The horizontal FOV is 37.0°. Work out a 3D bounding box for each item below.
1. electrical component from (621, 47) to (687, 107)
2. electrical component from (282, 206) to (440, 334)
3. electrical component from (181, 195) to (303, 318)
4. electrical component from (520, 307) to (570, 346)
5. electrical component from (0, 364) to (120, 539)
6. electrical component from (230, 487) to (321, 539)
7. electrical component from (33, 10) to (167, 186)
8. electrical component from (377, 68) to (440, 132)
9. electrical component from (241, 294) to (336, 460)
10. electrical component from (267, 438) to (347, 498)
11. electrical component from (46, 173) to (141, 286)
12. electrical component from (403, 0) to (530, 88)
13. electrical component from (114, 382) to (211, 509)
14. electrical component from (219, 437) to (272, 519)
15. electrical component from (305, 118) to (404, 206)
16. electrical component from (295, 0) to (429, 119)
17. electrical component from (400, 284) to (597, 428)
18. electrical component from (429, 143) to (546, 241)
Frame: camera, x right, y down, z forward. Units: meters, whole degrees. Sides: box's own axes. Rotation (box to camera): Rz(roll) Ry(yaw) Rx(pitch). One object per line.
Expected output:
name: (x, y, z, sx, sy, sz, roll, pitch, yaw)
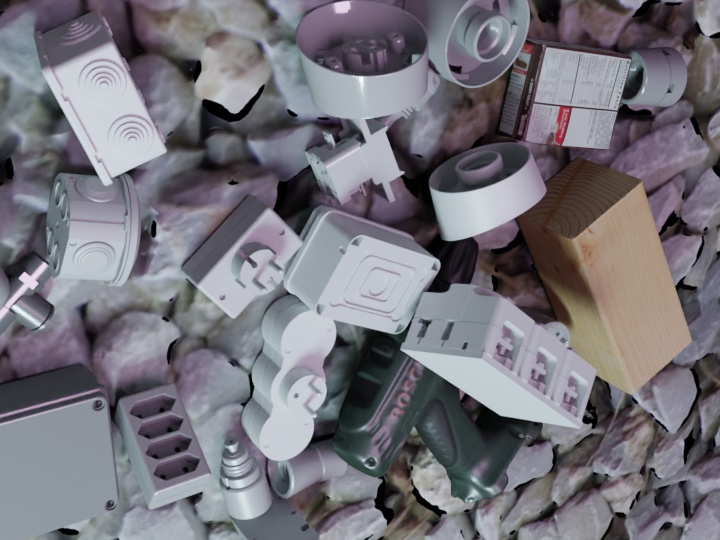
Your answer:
electrical component: (0.266, -0.179, 0.997, 0.047, 0.055, 0.055, -5, 113, -27)
electrical component: (0.000, 0.000, 0.888, 0.113, 0.057, 0.078, 16, 108, -45)
electrical component: (-0.084, -0.004, 0.835, 0.083, 0.076, 0.047, -48, 127, -6)
electrical component: (0.168, 0.067, 1.045, 0.055, 0.047, 0.055, -13, 116, -28)
electrical component: (-0.244, 0.139, 0.807, 0.109, 0.056, 0.108, -14, 117, -27)
electrical component: (-0.067, 0.243, 0.944, 0.050, 0.089, 0.055, -31, 124, -18)
electrical component: (-0.172, -0.117, 0.716, 0.048, 0.099, 0.099, -26, 123, -6)
electrical component: (0.036, -0.140, 0.878, 0.035, 0.035, 0.061, 37, 91, -38)
electrical component: (-0.052, 0.097, 0.900, 0.052, 0.074, 0.138, 3, 108, -34)
electrical component: (-0.045, 0.174, 0.960, 0.065, 0.044, 0.044, -10, 115, -34)
electrical component: (-0.188, -0.030, 0.756, 0.051, 0.080, 0.080, 3, 108, -28)
electrical component: (0.088, -0.202, 0.882, 0.099, 0.064, 0.099, -24, 135, -27)
electrical component: (-0.161, 0.147, 0.858, 0.047, 0.083, 0.075, -16, 156, -26)
electrical component: (-0.102, 0.178, 0.924, 0.040, 0.040, 0.078, -25, 121, -22)
electrical component: (-0.006, -0.088, 0.870, 0.064, 0.042, 0.081, -32, 123, -13)
electrical component: (0.004, -0.158, 0.813, 0.099, 0.099, 0.064, -24, 128, -22)
electrical component: (0.121, 0.073, 0.908, 0.150, 0.089, 0.061, 35, 68, -39)
electrical component: (0.109, -0.066, 0.921, 0.099, 0.099, 0.064, -30, 117, -18)
